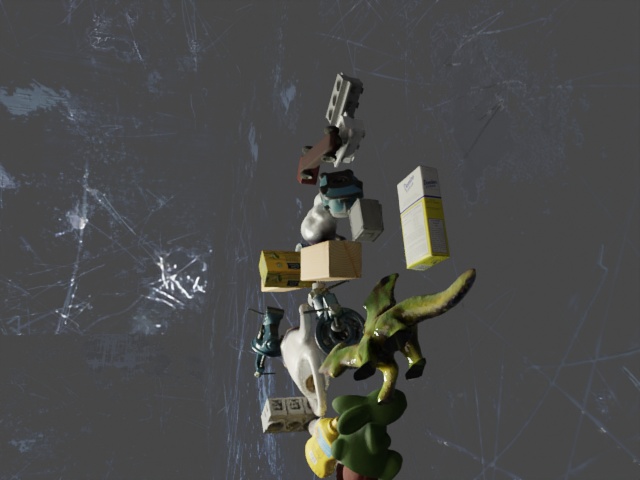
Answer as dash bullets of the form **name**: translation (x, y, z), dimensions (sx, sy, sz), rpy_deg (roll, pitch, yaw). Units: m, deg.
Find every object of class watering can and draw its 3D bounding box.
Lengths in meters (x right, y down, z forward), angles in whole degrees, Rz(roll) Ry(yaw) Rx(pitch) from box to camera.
- **watering can**: translation (-0.037, 0.300, 1.391), dimensions (0.226, 0.104, 0.343), rpy_deg (-148, 48, -67)

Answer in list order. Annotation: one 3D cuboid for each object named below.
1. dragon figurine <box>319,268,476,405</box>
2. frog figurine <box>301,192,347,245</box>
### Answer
- **dragon figurine**: translation (0.133, 0.149, 0.994), dimensions (0.405, 0.121, 0.248), rpy_deg (-51, 23, 20)
- **frog figurine**: translation (0.004, -0.069, 1.379), dimensions (0.137, 0.123, 0.160), rpy_deg (104, 157, -87)
